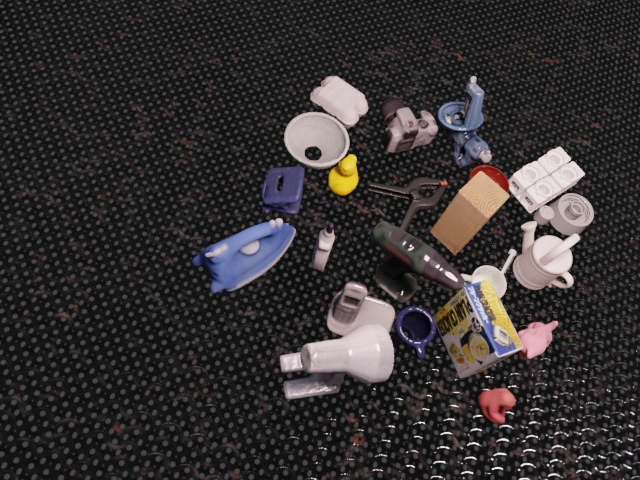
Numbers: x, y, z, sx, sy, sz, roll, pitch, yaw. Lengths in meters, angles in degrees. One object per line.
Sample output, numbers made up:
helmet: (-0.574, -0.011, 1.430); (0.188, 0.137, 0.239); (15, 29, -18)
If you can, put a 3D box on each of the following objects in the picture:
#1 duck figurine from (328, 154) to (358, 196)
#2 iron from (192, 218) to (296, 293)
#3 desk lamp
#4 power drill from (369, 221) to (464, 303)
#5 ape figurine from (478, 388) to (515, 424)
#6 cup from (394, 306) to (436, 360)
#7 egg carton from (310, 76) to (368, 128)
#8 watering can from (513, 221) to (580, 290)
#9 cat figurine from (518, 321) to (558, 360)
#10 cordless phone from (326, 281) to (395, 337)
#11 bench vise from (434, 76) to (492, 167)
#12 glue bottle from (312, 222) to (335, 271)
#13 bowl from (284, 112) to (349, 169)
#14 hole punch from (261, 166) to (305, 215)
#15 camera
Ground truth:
duck figurine: (0.064, -0.170, 1.452); (0.077, 0.086, 0.105); (25, 64, 3)
iron: (-0.157, 0.008, 1.300); (0.259, 0.141, 0.118); (-31, 73, -21)
desk lamp: (0.030, 0.253, 1.175); (0.203, 0.213, 0.118); (-7, 66, -12)
power drill: (0.202, 0.062, 1.296); (0.229, 0.208, 0.076); (40, 65, 10)
ape figurine: (0.394, 0.356, 1.254); (0.076, 0.092, 0.078); (40, 65, 10)
cup: (0.207, 0.218, 1.287); (0.092, 0.095, 0.117); (-5, 66, -11)
egg carton: (0.053, -0.375, 1.556); (0.150, 0.069, 0.107); (36, 65, 8)
watering can: (0.544, 0.036, 1.373); (0.172, 0.194, 0.101); (35, 65, 8)
cat figurine: (0.497, 0.227, 1.318); (0.128, 0.117, 0.067); (-29, 72, -20)
cordless phone: (0.097, 0.152, 1.249); (0.147, 0.185, 0.094); (13, 63, -3)
bench vise: (0.401, -0.311, 1.499); (0.122, 0.219, 0.207); (-39, 76, -23)
glue bottle: (0.012, 0.005, 1.312); (0.037, 0.173, 0.078); (13, 63, -3)
bowl: (-0.012, -0.243, 1.480); (0.167, 0.074, 0.167); (4, 64, -8)
hole punch: (-0.091, -0.125, 1.402); (0.101, 0.091, 0.108); (9, 64, -5)
camera: (0.229, -0.324, 1.543); (0.143, 0.101, 0.136); (-15, 68, -16)
